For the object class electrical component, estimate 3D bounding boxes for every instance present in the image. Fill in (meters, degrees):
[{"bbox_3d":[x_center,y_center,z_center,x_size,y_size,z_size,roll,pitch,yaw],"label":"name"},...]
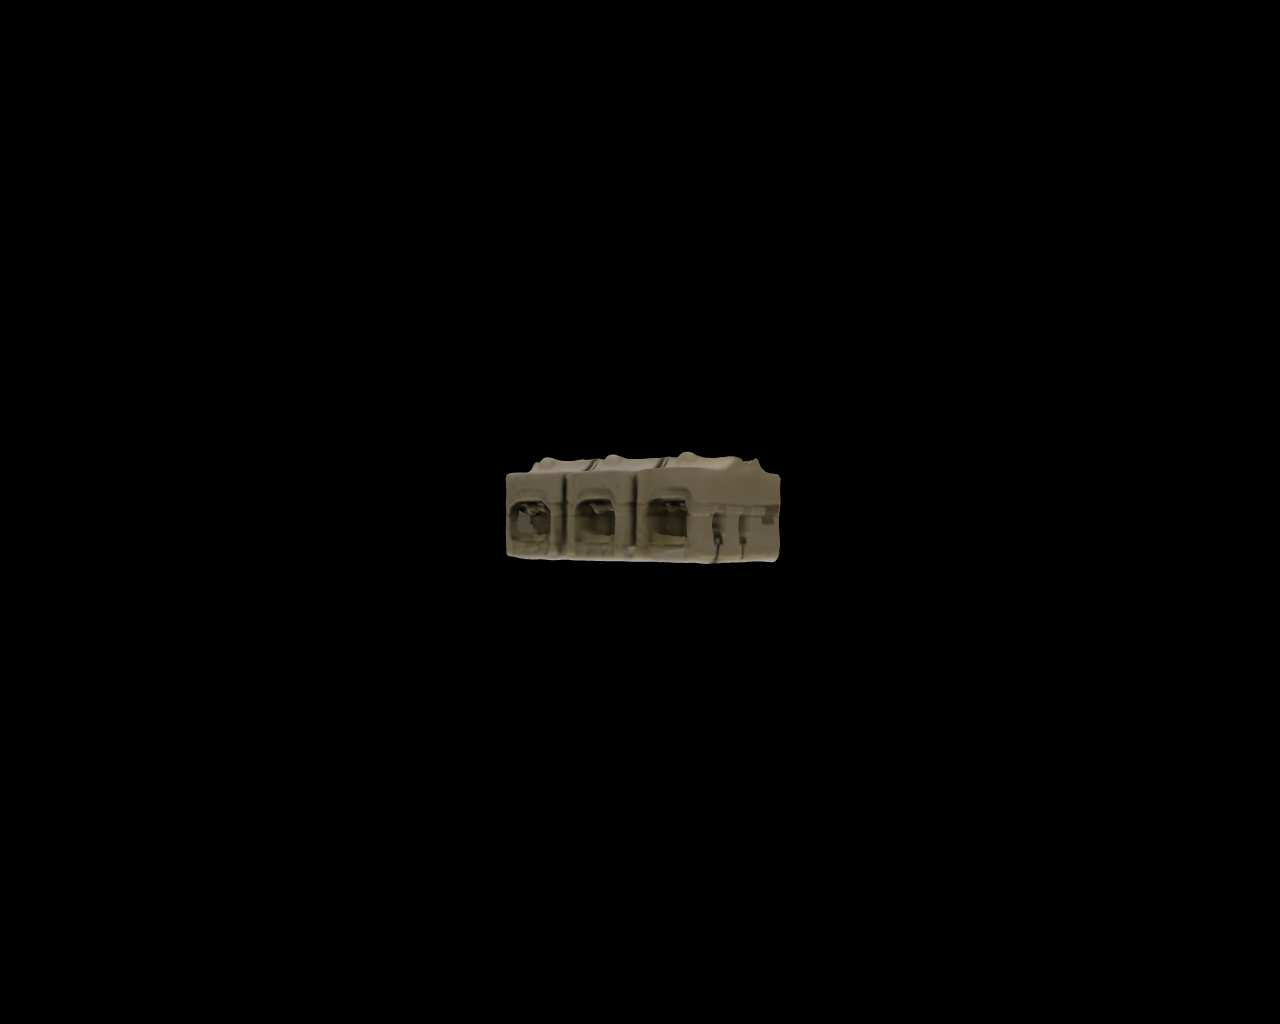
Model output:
[{"bbox_3d":[0.001,-0.003,0.650,0.150,0.061,0.089,0,0,37],"label":"electrical component"}]
